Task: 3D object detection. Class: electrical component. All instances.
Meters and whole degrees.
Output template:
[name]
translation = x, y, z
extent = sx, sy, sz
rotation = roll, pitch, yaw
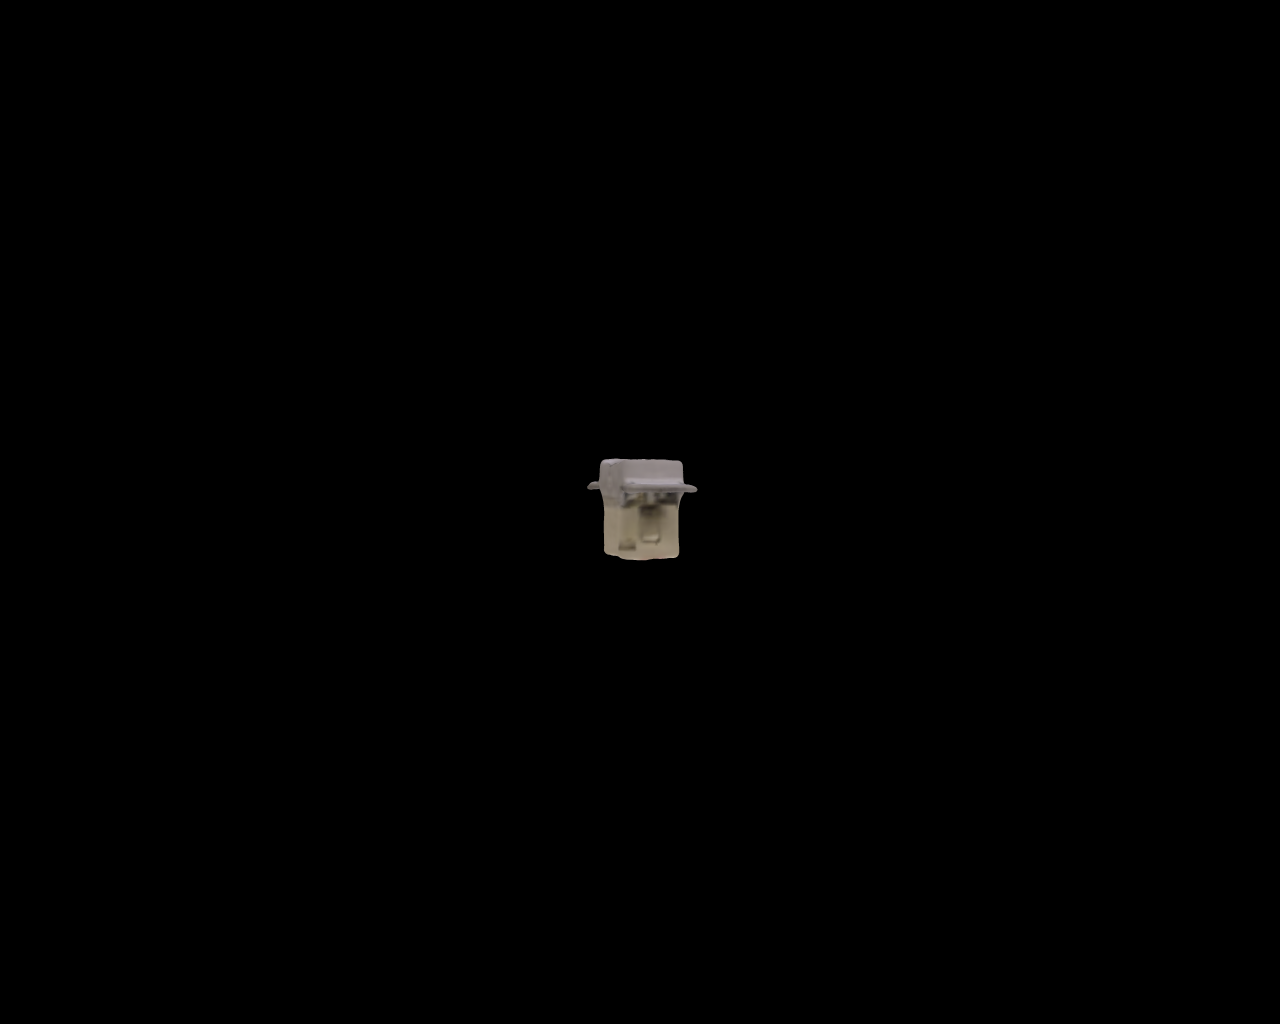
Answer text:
[electrical component]
translation = 0.001, -0.003, 0.650
extent = 0.042, 0.063, 0.081
rotation = -1, 3, -19
